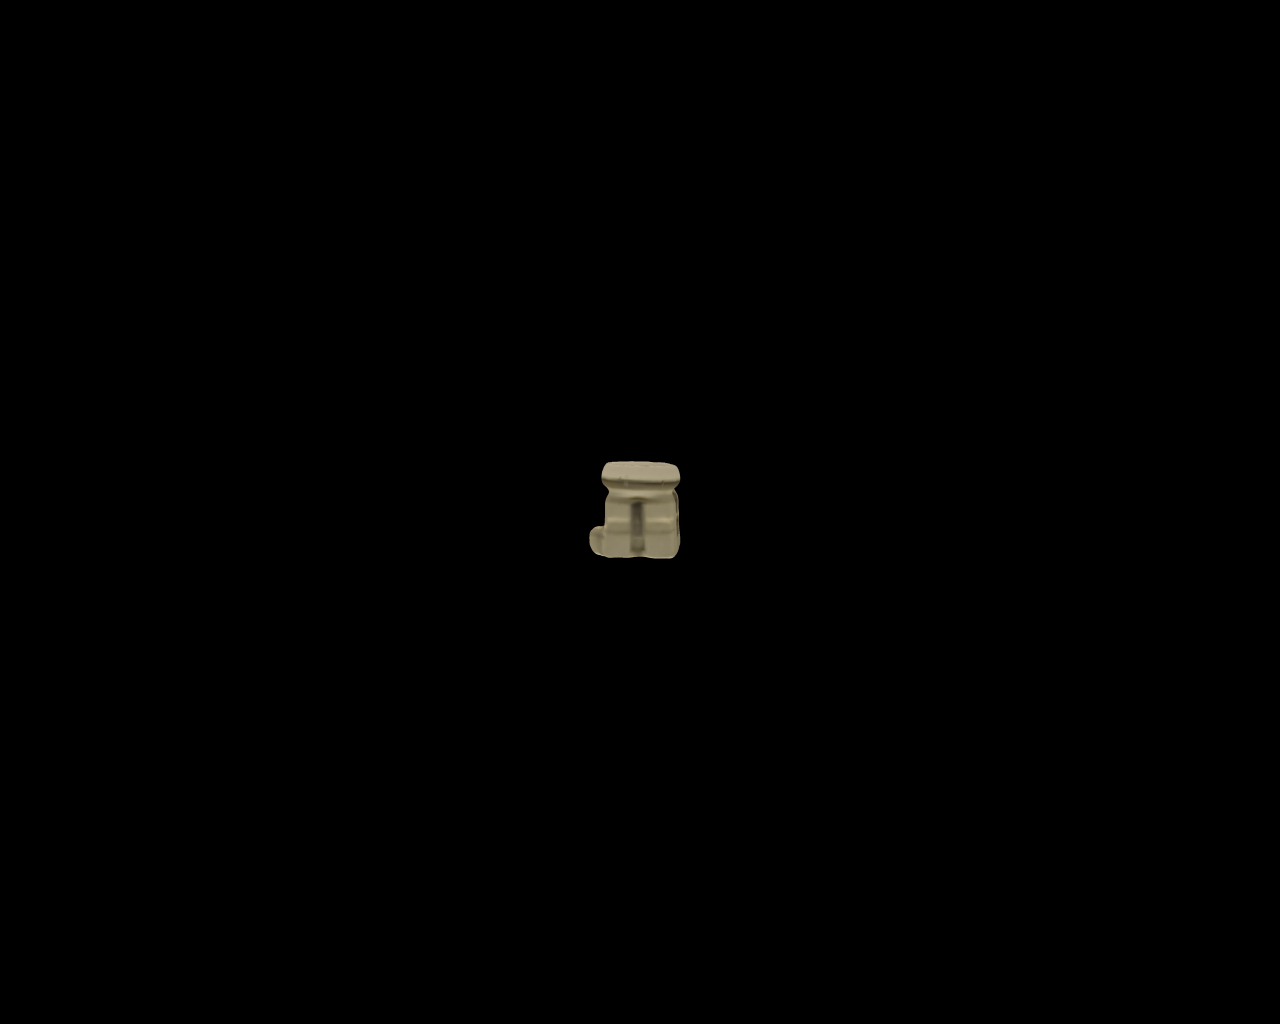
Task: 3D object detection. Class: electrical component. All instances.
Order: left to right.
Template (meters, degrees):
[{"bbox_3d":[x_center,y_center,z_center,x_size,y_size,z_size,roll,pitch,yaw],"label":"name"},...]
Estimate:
[{"bbox_3d":[0.001,-0.003,0.650,0.066,0.055,0.048,1,8,5],"label":"electrical component"}]
